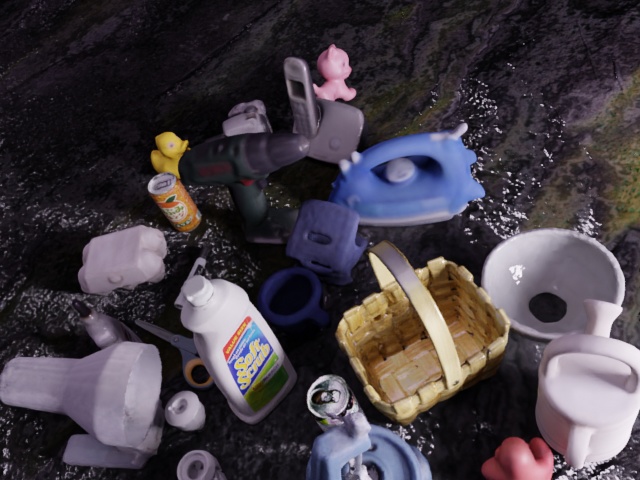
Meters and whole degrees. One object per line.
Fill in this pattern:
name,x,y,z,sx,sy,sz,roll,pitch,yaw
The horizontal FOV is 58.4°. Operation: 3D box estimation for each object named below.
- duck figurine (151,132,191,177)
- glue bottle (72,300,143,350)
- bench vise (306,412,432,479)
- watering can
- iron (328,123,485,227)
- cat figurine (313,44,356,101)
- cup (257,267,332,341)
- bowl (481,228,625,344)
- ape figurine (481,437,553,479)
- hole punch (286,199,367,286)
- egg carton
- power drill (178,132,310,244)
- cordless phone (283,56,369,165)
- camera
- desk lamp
duck figurine,-0.290,-0.173,1.118,0.104,0.086,0.077,3,53,21
glue bottle,-0.297,0.135,0.810,0.037,0.173,0.078,-34,49,-9
bench vise,0.018,0.262,0.570,0.121,0.220,0.208,29,66,35
watering can,0.278,0.143,0.596,0.100,0.194,0.173,-8,50,13
iron,0.116,-0.104,0.888,0.258,0.142,0.118,-10,50,11
cat figurine,0.019,-0.316,1.108,0.067,0.118,0.128,16,59,29
cup,-0.021,0.104,0.795,0.117,0.095,0.092,28,65,34
bowl,0.293,0.069,0.731,0.167,0.075,0.167,-9,50,11
ape figurine,0.211,0.239,0.609,0.077,0.092,0.076,-9,50,12
hole punch,0.008,0.003,0.870,0.108,0.091,0.101,15,59,28
egg carton,-0.334,0.037,0.972,0.150,0.069,0.107,-15,49,7
power drill,-0.098,-0.084,0.899,0.229,0.209,0.075,2,53,20
cordless phone,0.004,-0.226,0.995,0.147,0.185,0.094,19,60,30
camera,-0.158,-0.191,1.078,0.136,0.101,0.143,-18,49,4
desk lamp,-0.276,0.210,0.716,0.203,0.214,0.118,-5,51,15
